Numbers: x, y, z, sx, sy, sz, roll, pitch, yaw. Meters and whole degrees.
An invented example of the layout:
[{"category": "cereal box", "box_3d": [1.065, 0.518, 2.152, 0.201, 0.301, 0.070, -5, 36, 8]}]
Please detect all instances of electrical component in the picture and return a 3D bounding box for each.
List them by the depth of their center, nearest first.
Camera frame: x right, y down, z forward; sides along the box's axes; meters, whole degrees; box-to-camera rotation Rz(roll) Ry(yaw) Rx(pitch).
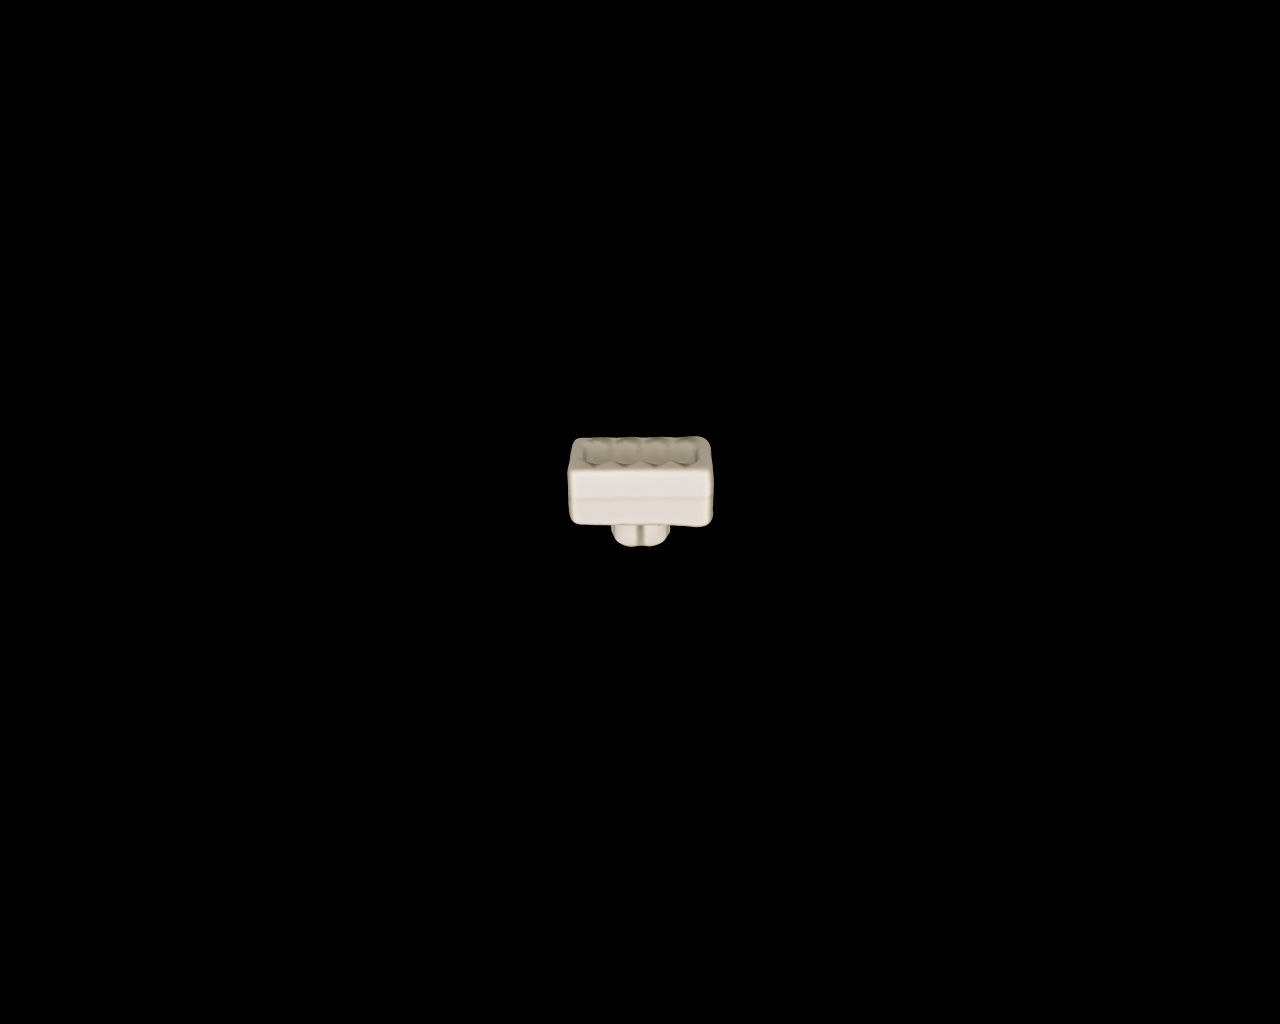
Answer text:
[{"category": "electrical component", "box_3d": [0.001, -0.003, 0.650, 0.083, 0.075, 0.047, 0, 28, 0]}]
